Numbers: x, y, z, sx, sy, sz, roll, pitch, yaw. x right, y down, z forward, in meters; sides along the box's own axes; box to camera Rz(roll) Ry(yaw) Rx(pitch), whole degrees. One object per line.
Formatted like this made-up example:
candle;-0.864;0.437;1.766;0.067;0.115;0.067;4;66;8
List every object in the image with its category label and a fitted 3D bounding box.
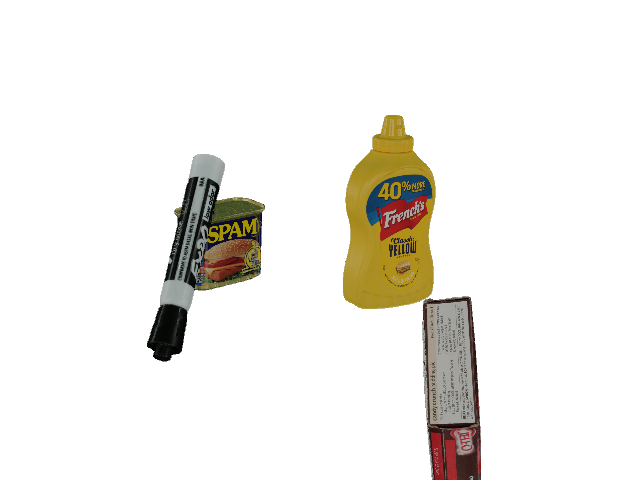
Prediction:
mustard bottle;0.071;-0.031;1.078;0.096;0.192;0.058;-8;17;-27
marker;-0.074;0.009;0.587;0.020;0.121;0.020;9;-25;4
can of meat;-0.113;0.003;1.204;0.101;0.084;0.058;-13;23;-38
pudding box;0.094;0.110;0.758;0.039;0.113;0.090;-4;-43;5
